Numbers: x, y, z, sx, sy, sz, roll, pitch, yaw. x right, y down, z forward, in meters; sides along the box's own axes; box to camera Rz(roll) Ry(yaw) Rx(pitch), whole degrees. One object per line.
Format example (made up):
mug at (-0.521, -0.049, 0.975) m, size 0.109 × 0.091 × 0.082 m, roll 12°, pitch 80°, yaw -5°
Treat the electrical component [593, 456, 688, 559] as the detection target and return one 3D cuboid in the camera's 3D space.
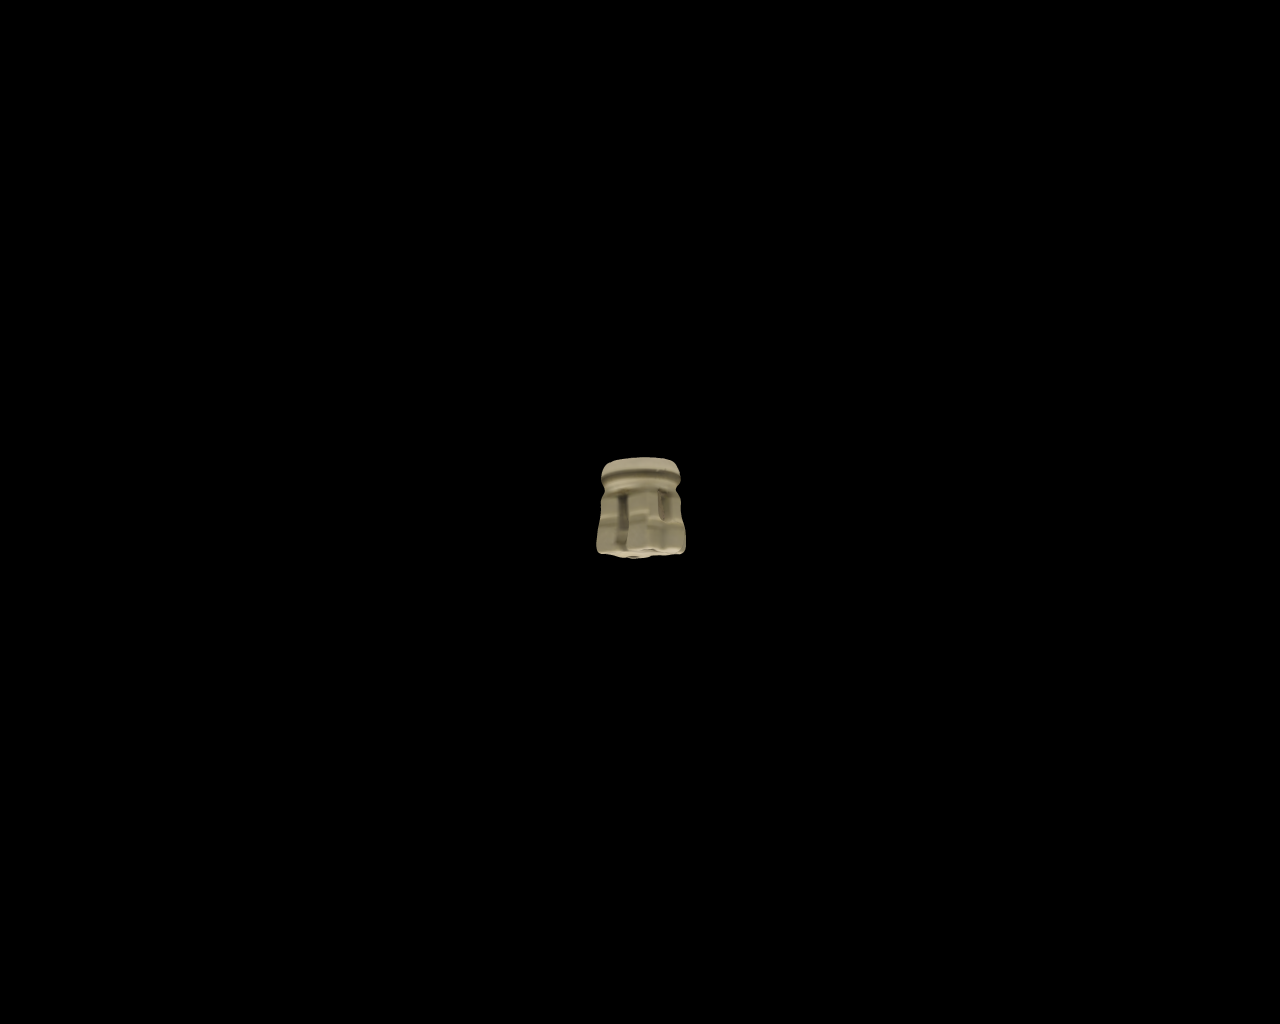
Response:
electrical component at (0.001, -0.003, 0.650) m, size 0.066 × 0.055 × 0.048 m, roll -8°, pitch -13°, yaw 39°
